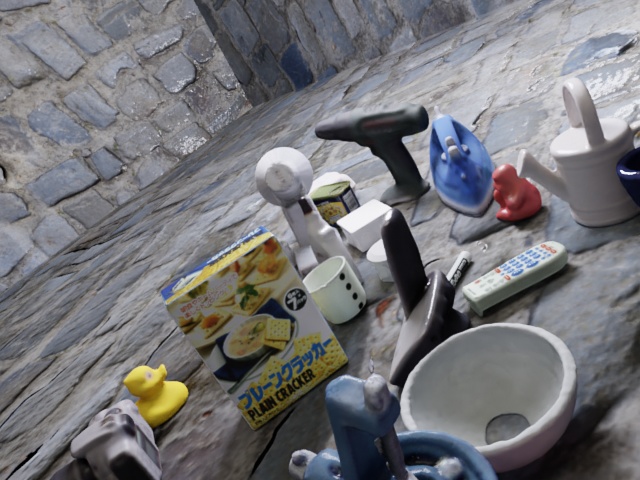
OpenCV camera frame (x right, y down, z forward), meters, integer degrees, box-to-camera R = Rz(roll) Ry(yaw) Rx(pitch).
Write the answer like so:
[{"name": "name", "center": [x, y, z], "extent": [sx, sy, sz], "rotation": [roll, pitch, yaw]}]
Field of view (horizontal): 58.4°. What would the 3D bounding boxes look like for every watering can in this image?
[{"name": "watering can", "center": [0.355, -0.120, 0.765], "extent": [0.173, 0.194, 0.100], "rotation": [-30, 22, -2]}]

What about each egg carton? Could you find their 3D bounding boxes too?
[{"name": "egg carton", "center": [0.007, -0.097, 1.308], "extent": [0.150, 0.069, 0.107], "rotation": [-34, 22, -11]}]

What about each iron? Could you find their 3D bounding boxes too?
[{"name": "iron", "center": [0.248, -0.154, 1.043], "extent": [0.118, 0.142, 0.258], "rotation": [-23, 22, 15]}]

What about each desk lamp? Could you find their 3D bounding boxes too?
[{"name": "desk lamp", "center": [-0.044, -0.072, 1.120], "extent": [0.118, 0.214, 0.203], "rotation": [-28, 22, 2]}]

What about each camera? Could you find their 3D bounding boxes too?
[{"name": "camera", "center": [-0.299, 0.297, 0.771], "extent": [0.137, 0.101, 0.142], "rotation": [-34, 22, -11]}]

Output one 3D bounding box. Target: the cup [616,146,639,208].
[{"name": "cup", "center": [0.431, -0.068, 0.692], "extent": [0.117, 0.095, 0.092], "rotation": [-21, 23, 19]}]

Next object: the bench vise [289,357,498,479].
[{"name": "bench vise", "center": [0.036, 0.189, 0.438], "extent": [0.206, 0.220, 0.121], "rotation": [-15, 26, 30]}]

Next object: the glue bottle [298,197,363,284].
[{"name": "glue bottle", "center": [0.009, 0.003, 0.944], "extent": [0.037, 0.173, 0.078], "rotation": [-39, 24, -23]}]

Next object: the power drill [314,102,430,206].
[{"name": "power drill", "center": [0.123, -0.175, 1.150], "extent": [0.229, 0.209, 0.076], "rotation": [-16, 25, 30]}]

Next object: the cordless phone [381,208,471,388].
[{"name": "cordless phone", "center": [0.101, 0.067, 0.676], "extent": [0.094, 0.185, 0.148], "rotation": [-18, 24, 25]}]

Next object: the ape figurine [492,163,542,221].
[{"name": "ape figurine", "center": [0.294, -0.076, 0.881], "extent": [0.076, 0.092, 0.078], "rotation": [-18, 24, 26]}]

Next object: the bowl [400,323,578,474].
[{"name": "bowl", "center": [0.165, 0.159, 0.543], "extent": [0.167, 0.075, 0.167], "rotation": [-25, 22, 11]}]

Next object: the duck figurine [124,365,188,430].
[{"name": "duck figurine", "center": [-0.268, 0.238, 0.883], "extent": [0.105, 0.086, 0.077], "rotation": [-35, 23, -15]}]
